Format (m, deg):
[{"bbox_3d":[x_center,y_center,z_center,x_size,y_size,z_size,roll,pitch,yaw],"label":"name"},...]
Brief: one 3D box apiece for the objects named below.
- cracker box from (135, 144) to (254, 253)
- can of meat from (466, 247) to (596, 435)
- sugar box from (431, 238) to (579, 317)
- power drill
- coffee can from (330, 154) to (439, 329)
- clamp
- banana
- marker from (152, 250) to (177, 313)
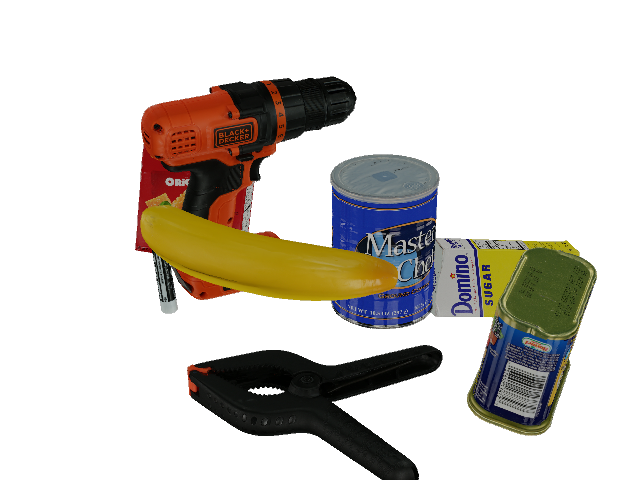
[{"bbox_3d":[-0.187,-0.078,1.611,0.164,0.214,0.072,10,20,6],"label":"cracker box"},{"bbox_3d":[0.142,0.064,0.709,0.057,0.084,0.102,19,36,14],"label":"can of meat"},{"bbox_3d":[0.224,0.047,1.317,0.176,0.093,0.048,0,21,-12],"label":"sugar box"},{"bbox_3d":[-0.059,-0.048,0.908,0.184,0.188,0.057,-12,37,-21],"label":"power drill"},{"bbox_3d":[0.061,0.000,1.036,0.103,0.140,0.103,-1,27,0],"label":"coffee can"},{"bbox_3d":[-0.003,0.122,0.870,0.210,0.036,0.164,10,30,17],"label":"clamp"},{"bbox_3d":[-0.049,0.005,0.689,0.198,0.037,0.069,18,35,29],"label":"banana"},{"bbox_3d":[-0.176,0.024,1.186,0.020,0.121,0.020,-5,25,2],"label":"marker"}]
